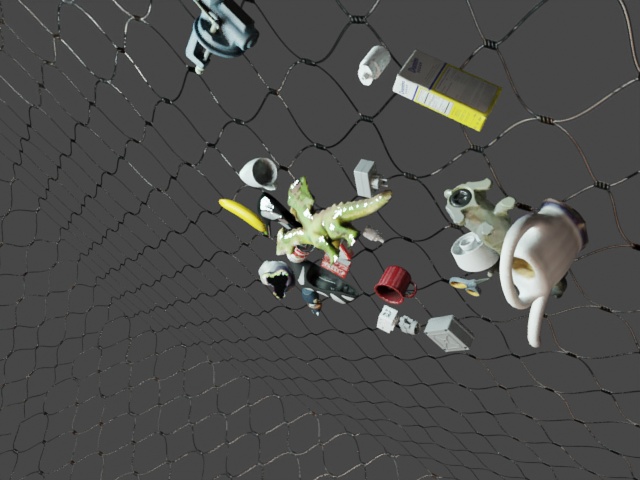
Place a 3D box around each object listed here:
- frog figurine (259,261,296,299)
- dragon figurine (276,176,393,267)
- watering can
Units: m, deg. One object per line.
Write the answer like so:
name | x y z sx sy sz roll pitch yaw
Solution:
frog figurine | -0.158 0.128 1.888 0.136 0.122 0.161 34 -174 -17
dragon figurine | 0.004 -0.071 1.420 0.243 0.124 0.402 43 125 5
watering can | 0.463 0.062 1.074 0.105 0.226 0.341 27 156 48
